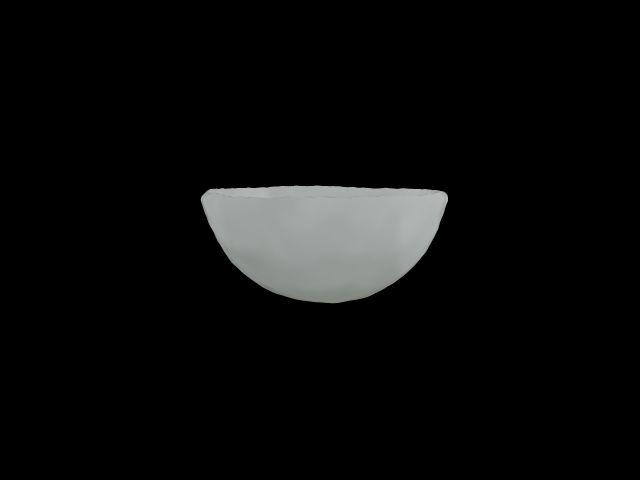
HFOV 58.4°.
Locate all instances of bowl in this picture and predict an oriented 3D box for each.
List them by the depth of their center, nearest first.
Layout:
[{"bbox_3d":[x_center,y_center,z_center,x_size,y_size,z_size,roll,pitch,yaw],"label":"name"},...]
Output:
[{"bbox_3d":[0.004,0.001,0.400,0.167,0.075,0.167,0,7,0],"label":"bowl"}]
